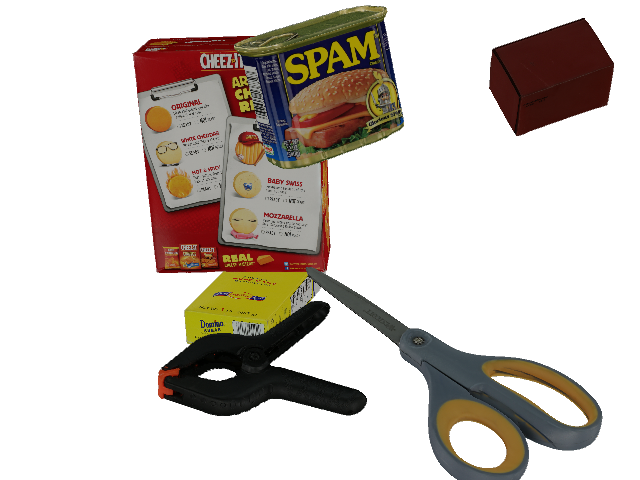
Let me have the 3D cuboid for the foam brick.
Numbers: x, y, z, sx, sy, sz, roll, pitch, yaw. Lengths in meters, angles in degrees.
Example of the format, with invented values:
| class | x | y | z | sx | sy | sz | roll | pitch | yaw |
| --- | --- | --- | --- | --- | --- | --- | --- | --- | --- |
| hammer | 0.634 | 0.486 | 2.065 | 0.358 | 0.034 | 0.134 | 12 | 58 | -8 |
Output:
| class | x | y | z | sx | sy | sz | roll | pitch | yaw |
| --- | --- | --- | --- | --- | --- | --- | --- | --- | --- |
| foam brick | 0.175 | -0.125 | 0.814 | 0.078 | 0.051 | 0.053 | -19 | -30 | -5 |

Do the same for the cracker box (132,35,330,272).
| class | x | y | z | sx | sy | sz | roll | pitch | yaw |
| --- | --- | --- | --- | --- | --- | --- | --- | --- | --- |
| cracker box | -0.076 | -0.078 | 0.986 | 0.164 | 0.214 | 0.072 | -1 | 23 | 5 |

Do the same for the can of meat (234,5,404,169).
| class | x | y | z | sx | sy | sz | roll | pitch | yaw |
| --- | --- | --- | --- | --- | --- | --- | --- | --- | --- |
| can of meat | 0.002 | -0.103 | 0.716 | 0.102 | 0.084 | 0.058 | -21 | 21 | -21 |

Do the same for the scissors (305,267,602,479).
| class | x | y | z | sx | sy | sz | roll | pitch | yaw |
| --- | --- | --- | --- | --- | --- | --- | --- | --- | --- |
| scissors | 0.049 | 0.072 | 0.575 | 0.202 | 0.016 | 0.096 | 21 | 43 | 29 |

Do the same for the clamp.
| class | x | y | z | sx | sy | sz | roll | pitch | yaw |
| --- | --- | --- | --- | --- | --- | --- | --- | --- | --- |
| clamp | -0.053 | 0.101 | 0.907 | 0.171 | 0.039 | 0.120 | 1 | 38 | -11 |

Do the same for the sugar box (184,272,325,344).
| class | x | y | z | sx | sy | sz | roll | pitch | yaw |
| --- | --- | --- | --- | --- | --- | --- | --- | --- | --- |
| sugar box | -0.065 | 0.057 | 1.128 | 0.093 | 0.048 | 0.176 | 6 | 27 | 17 |
